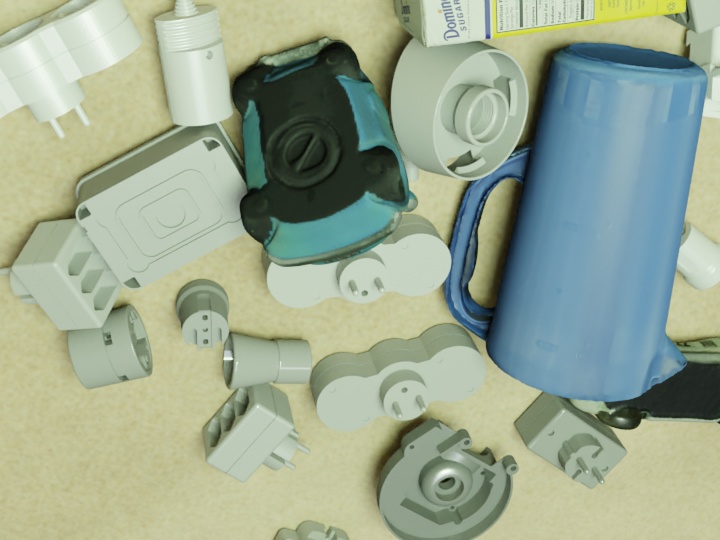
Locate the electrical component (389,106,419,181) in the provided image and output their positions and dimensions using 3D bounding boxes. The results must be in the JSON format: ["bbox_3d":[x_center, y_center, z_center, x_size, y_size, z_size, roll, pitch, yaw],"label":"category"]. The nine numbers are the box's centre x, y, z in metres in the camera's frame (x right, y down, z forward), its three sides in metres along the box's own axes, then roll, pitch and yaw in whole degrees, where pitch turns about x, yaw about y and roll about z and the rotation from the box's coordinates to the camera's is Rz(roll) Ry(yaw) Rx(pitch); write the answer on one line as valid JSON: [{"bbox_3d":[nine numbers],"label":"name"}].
[{"bbox_3d":[0.038,-0.094,0.777,0.035,0.035,0.061,-4,119,-10],"label":"electrical component"}]

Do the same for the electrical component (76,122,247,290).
[{"bbox_3d":[-0.133,-0.049,0.751,0.113,0.057,0.078,-28,118,3],"label":"electrical component"}]

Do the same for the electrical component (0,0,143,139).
[{"bbox_3d":[-0.205,-0.121,0.703,0.138,0.052,0.073,-26,119,1],"label":"electrical component"}]

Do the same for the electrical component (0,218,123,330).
[{"bbox_3d":[-0.221,0.005,0.763,0.077,0.047,0.065,-5,134,24],"label":"electrical component"}]

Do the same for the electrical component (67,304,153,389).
[{"bbox_3d":[-0.185,0.058,0.796,0.047,0.055,0.055,-16,118,1],"label":"electrical component"}]

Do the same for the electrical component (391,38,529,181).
[{"bbox_3d":[0.067,-0.112,0.738,0.099,0.064,0.099,-19,121,-35],"label":"electrical component"}]

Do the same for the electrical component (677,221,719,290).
[{"bbox_3d":[0.268,-0.013,0.864,0.046,0.040,0.040,36,104,-19],"label":"electrical component"}]

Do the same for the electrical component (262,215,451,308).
[{"bbox_3d":[0.000,0.000,0.793,0.138,0.073,0.052,-6,117,-9],"label":"electrical component"}]

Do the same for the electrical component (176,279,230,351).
[{"bbox_3d":[-0.117,0.034,0.802,0.040,0.046,0.040,-5,117,-9],"label":"electrical component"}]

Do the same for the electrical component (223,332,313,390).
[{"bbox_3d":[-0.070,0.071,0.834,0.065,0.044,0.044,2,116,-18],"label":"electrical component"}]

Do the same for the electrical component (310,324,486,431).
[{"bbox_3d":[0.033,0.093,0.847,0.138,0.073,0.052,-15,118,-4],"label":"electrical component"}]

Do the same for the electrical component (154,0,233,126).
[{"bbox_3d":[-0.111,-0.142,0.717,0.043,0.043,0.081,-9,117,-7],"label":"electrical component"}]

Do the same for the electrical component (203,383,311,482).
[{"bbox_3d":[-0.075,0.135,0.860,0.077,0.047,0.065,35,105,-25],"label":"electrical component"}]

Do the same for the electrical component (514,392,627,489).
[{"bbox_3d":[0.184,0.153,0.907,0.083,0.075,0.047,34,105,-24],"label":"electrical component"}]

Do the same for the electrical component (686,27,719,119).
[{"bbox_3d":[0.261,-0.146,0.777,0.042,0.081,0.063,5,86,-15],"label":"electrical component"}]

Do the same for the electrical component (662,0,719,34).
[{"bbox_3d":[0.251,-0.207,0.748,0.077,0.065,0.047,-22,118,0],"label":"electrical component"}]

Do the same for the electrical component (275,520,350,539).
[{"bbox_3d":[-0.033,0.255,0.919,0.078,0.057,0.058,22,101,-20],"label":"electrical component"}]
